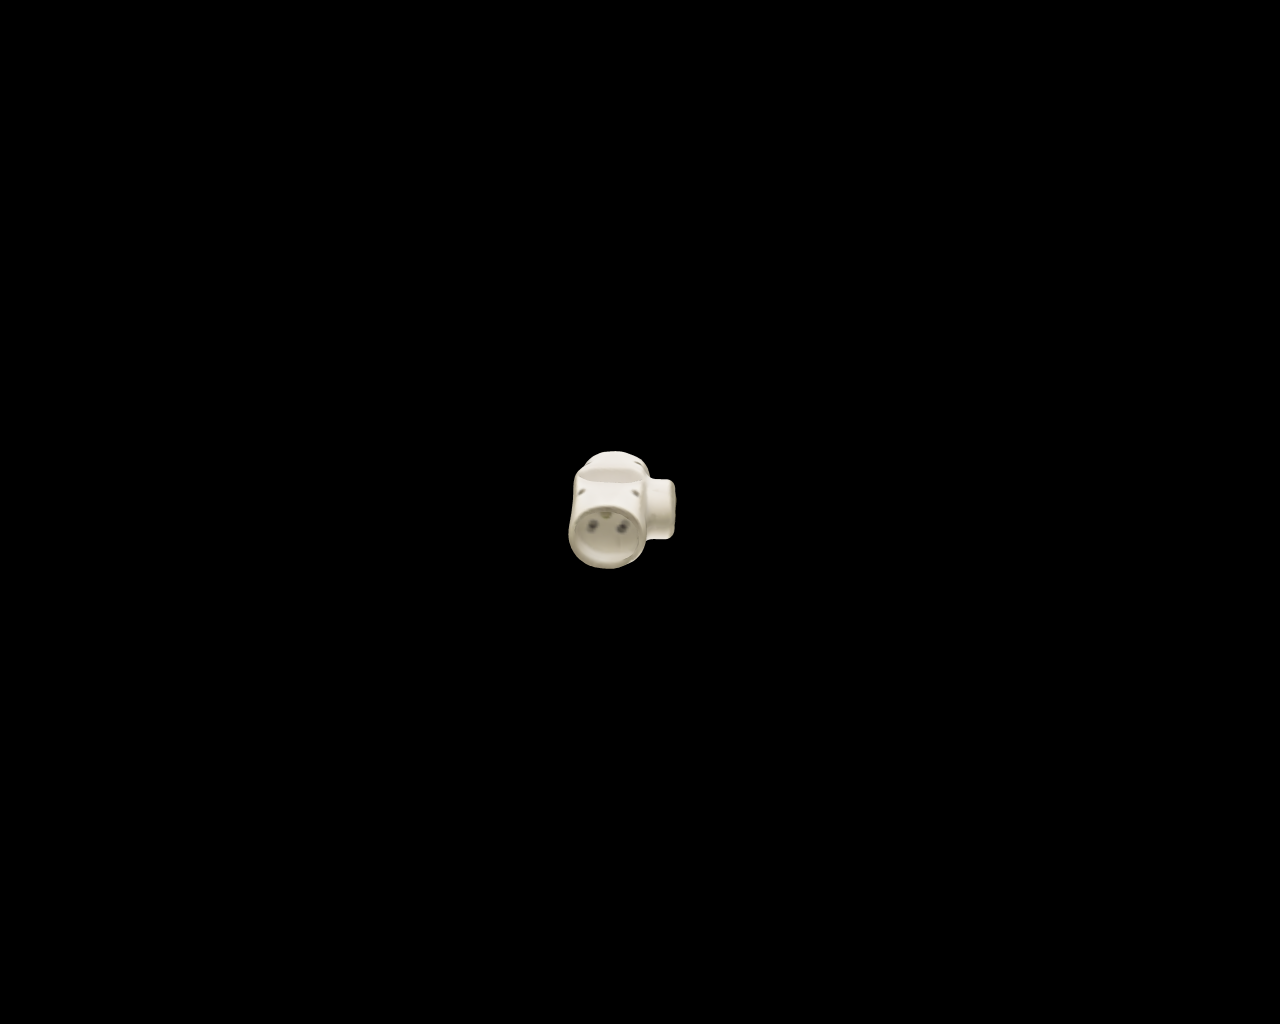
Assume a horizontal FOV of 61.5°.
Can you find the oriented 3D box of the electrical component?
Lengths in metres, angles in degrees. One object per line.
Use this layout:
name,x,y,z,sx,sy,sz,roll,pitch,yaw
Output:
electrical component,0.001,-0.003,0.650,0.079,0.043,0.077,2,27,3
